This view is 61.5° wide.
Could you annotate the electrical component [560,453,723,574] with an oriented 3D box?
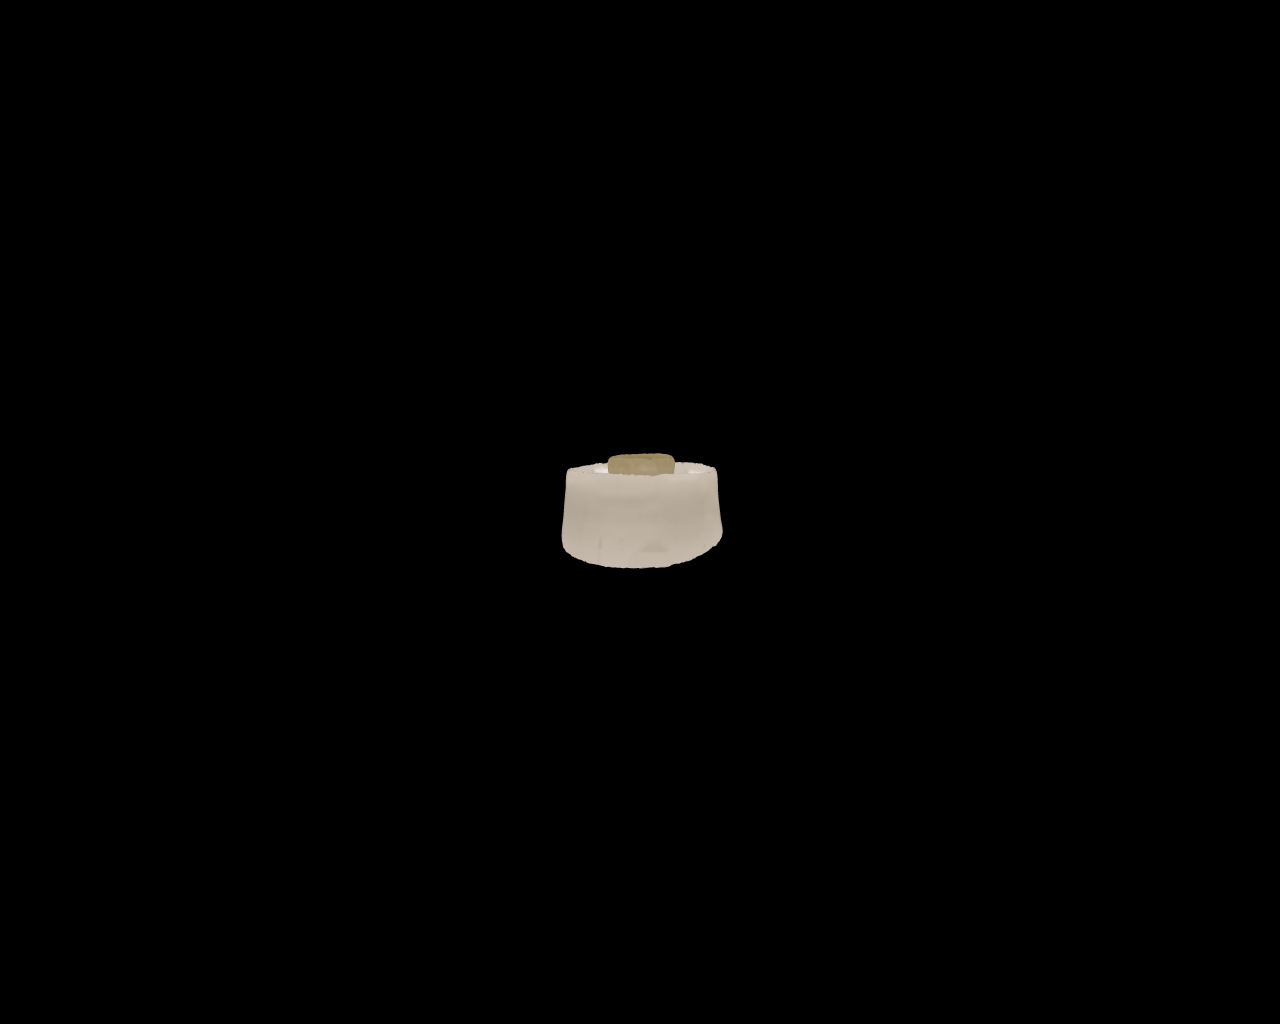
[{"bbox_3d":[0.001,-0.003,0.650,0.099,0.064,0.099,0,7,0],"label":"electrical component"}]
